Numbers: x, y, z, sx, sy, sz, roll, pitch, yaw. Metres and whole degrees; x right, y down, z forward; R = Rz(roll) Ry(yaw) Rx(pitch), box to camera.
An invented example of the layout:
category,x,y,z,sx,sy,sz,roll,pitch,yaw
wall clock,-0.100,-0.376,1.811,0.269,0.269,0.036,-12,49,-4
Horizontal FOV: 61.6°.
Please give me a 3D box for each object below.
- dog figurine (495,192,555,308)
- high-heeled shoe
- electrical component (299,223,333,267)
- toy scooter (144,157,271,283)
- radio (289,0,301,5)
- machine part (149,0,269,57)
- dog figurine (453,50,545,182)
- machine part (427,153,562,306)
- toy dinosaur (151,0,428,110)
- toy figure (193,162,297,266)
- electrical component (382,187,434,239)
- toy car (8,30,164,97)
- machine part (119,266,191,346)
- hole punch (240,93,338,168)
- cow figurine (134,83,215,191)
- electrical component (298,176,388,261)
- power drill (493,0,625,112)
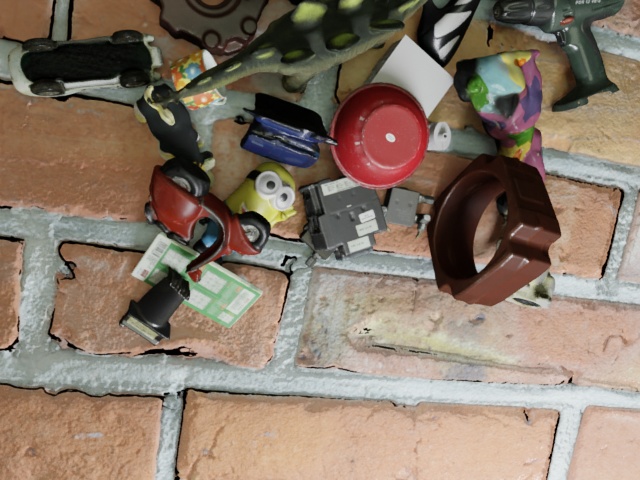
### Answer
category,x,y,z,sx,sy,sz,roll,pitch,yaw
dog figurine,0.367,0.011,0.942,0.172,0.121,0.190,38,69,-49
high-heeled shoe,0.262,-0.381,0.851,0.249,0.086,0.145,-24,108,-4
electrical component,-0.002,-0.003,0.881,0.063,0.021,0.094,41,84,-16
toy scooter,-0.172,-0.017,0.743,0.184,0.075,0.135,38,105,-10
radio,-0.033,-0.475,0.766,0.131,0.073,0.229,-30,105,-6
machine part,-0.156,-0.358,0.768,0.179,0.056,0.179,-2,99,-13
dog figurine,0.298,-0.186,0.858,0.191,0.109,0.219,-27,109,-48
machine part,0.262,-0.014,0.834,0.087,0.201,0.201,15,141,-22
toy dinosaur,-0.011,-0.278,0.743,0.471,0.199,0.105,-30,102,-8
toy figure,-0.116,-0.044,0.820,0.180,0.089,0.082,-44,137,7
electrical component,0.139,-0.048,0.896,0.102,0.045,0.078,16,97,-15
toy car,-0.323,-0.245,0.749,0.202,0.056,0.073,-10,96,-13
machine part,-0.245,0.104,0.819,0.084,0.039,0.139,38,117,-9
hole punch,-0.057,-0.150,0.796,0.142,0.116,0.092,19,114,-16
cow figurine,-0.200,-0.142,0.774,0.068,0.098,0.167,-33,105,-12
electrical component,0.039,-0.037,0.852,0.115,0.058,0.134,-16,94,-19
power drill,0.408,-0.324,0.900,0.232,0.086,0.207,-21,96,-12
